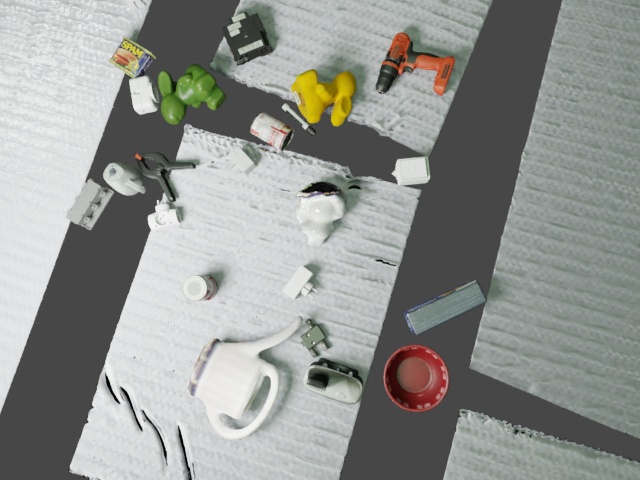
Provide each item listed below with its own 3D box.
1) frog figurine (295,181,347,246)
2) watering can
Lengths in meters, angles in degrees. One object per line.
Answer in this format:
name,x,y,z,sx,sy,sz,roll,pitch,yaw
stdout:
frog figurine,0.004,-0.068,1.360,0.137,0.125,0.156,-10,118,-6
watering can,-0.195,0.317,1.297,0.225,0.103,0.349,24,85,7
